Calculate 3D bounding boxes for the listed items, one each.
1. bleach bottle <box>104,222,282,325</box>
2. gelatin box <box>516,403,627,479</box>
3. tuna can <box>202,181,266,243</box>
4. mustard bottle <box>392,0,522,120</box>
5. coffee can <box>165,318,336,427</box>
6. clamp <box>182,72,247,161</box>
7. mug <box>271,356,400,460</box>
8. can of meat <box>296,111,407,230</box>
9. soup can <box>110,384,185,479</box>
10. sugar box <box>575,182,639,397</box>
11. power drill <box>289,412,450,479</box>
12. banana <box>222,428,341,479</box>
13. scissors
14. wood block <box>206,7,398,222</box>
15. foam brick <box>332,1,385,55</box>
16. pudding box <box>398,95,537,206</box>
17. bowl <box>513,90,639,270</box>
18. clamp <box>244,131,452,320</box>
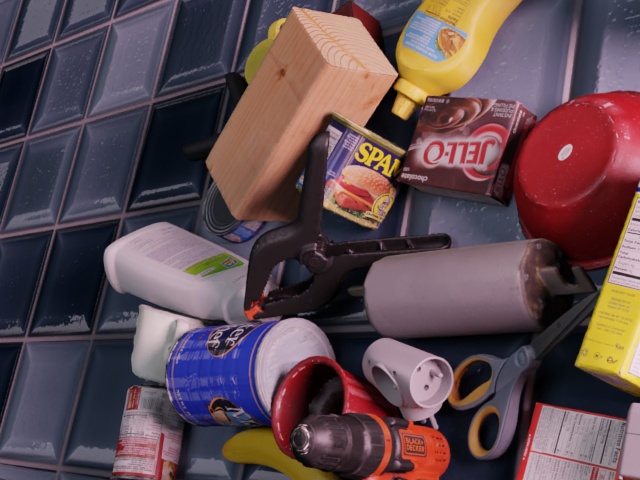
[{"bbox_3d":[-0.132,0.046,1.159,0.102,0.068,0.251,-29,30,-30],"label":"bleach bottle"},{"bbox_3d":[0.195,0.166,0.799,0.089,0.030,0.073,3,72,48],"label":"gelatin box"},{"bbox_3d":[-0.093,-0.040,1.208,0.086,0.033,0.086,-23,55,37],"label":"tuna can"},{"bbox_3d":[0.127,-0.203,1.039,0.096,0.058,0.192,38,99,44],"label":"mustard bottle"},{"bbox_3d":[-0.068,0.131,1.040,0.141,0.102,0.103,-9,64,44],"label":"coffee can"},{"bbox_3d":[-0.095,-0.121,1.248,0.120,0.039,0.172,-58,41,8],"label":"clamp"},{"bbox_3d":[0.023,0.163,0.943,0.093,0.081,0.117,-59,40,6],"label":"mug"},{"bbox_3d":[0.036,-0.065,1.034,0.058,0.101,0.084,38,101,48],"label":"can of meat"},{"bbox_3d":[-0.183,0.212,1.147,0.069,0.068,0.102,-14,60,42],"label":"soup can"},{"bbox_3d":[0.249,0.024,0.767,0.048,0.093,0.176,11,78,47],"label":"sugar box"},{"bbox_3d":[0.049,0.227,0.821,0.057,0.184,0.187,-19,66,36],"label":"power drill"},{"bbox_3d":[-0.030,0.217,1.006,0.198,0.037,0.069,29,92,50],"label":"banana"},{"bbox_3d":[0.160,0.113,0.828,0.202,0.016,0.096,-36,54,56],"label":"scissors"},{"bbox_3d":[-0.024,-0.121,1.085,0.206,0.090,0.091,-55,49,35],"label":"wood block"},{"bbox_3d":[0.034,-0.206,1.145,0.053,0.051,0.078,-31,50,33],"label":"foam brick"},{"bbox_3d":[0.135,-0.084,0.984,0.114,0.039,0.090,12,79,48],"label":"pudding box"},{"bbox_3d":[0.216,-0.060,0.875,0.162,0.055,0.162,-24,54,37],"label":"bowl"},{"bbox_3d":[-0.007,0.001,0.997,0.210,0.164,0.036,-33,22,27],"label":"clamp"}]
